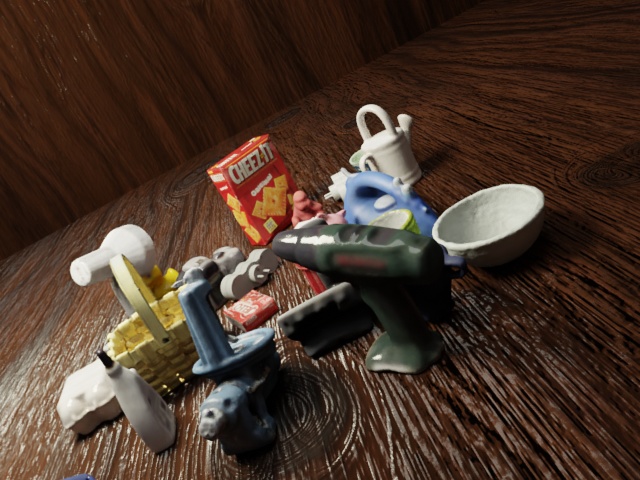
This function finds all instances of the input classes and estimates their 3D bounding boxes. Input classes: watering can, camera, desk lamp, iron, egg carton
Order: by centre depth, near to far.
[{"bbox_3d":[-0.399,0.271,1.012,0.107,0.069,0.150,-30,22,-4],"label":"egg carton"},{"bbox_3d":[0.127,-0.067,1.033,0.119,0.142,0.257,-37,23,-21],"label":"iron"},{"bbox_3d":[-0.241,0.074,1.215,0.136,0.101,0.143,-2,34,48],"label":"camera"},{"bbox_3d":[-0.422,0.097,1.228,0.117,0.214,0.203,-16,25,27],"label":"desk lamp"},{"bbox_3d":[0.145,-0.212,1.260,0.100,0.194,0.173,-12,27,35],"label":"watering can"}]

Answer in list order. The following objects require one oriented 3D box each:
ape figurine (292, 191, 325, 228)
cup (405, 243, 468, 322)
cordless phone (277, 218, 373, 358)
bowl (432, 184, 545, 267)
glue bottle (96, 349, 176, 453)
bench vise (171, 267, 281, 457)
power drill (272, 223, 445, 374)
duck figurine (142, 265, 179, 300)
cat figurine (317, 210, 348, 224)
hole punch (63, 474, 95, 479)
[{"bbox_3d":[-0.033,-0.068,1.291,0.077,0.092,0.076,-24,22,11],"label":"ape figurine"},{"bbox_3d":[0.157,0.062,0.778,0.117,0.095,0.092,-8,30,41],"label":"cup"},{"bbox_3d":[-0.011,0.065,0.849,0.147,0.185,0.094,-29,22,-1],"label":"cordless phone"},{"bbox_3d":[0.256,-0.010,0.845,0.167,0.075,0.167,-24,22,11],"label":"bowl"},{"bbox_3d":[-0.267,0.222,0.823,0.037,0.173,0.078,-29,22,-1],"label":"glue bottle"},{"bbox_3d":[-0.118,0.149,0.743,0.121,0.220,0.207,-29,22,-1],"label":"bench vise"},{"bbox_3d":[0.063,0.067,0.724,0.228,0.209,0.076,-9,29,40],"label":"power drill"},{"bbox_3d":[-0.384,0.095,1.360,0.077,0.086,0.105,-9,29,39],"label":"duck figurine"},{"bbox_3d":[0.010,0.004,1.049,0.128,0.118,0.067,-30,22,-4],"label":"cat figurine"},{"bbox_3d":[-0.331,0.349,0.731,0.101,0.091,0.108,-35,23,-15],"label":"hole punch"}]
